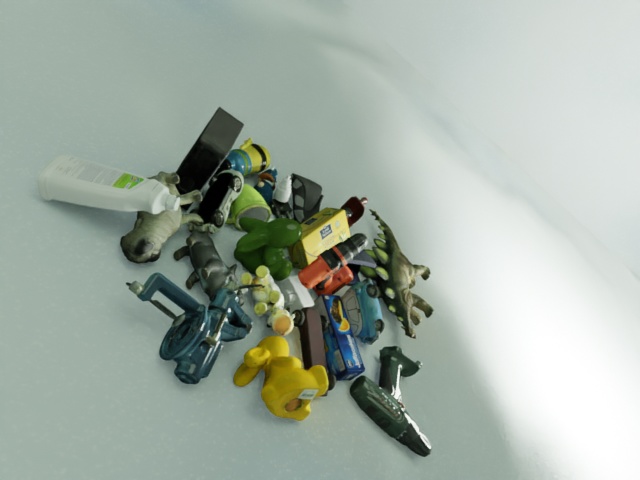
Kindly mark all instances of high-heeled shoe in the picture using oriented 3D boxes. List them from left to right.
[{"bbox_3d":[-0.054,-0.094,1.507,0.086,0.145,0.249,20,15,-28],"label":"high-heeled shoe"}]

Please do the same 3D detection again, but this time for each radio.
[{"bbox_3d":[-0.268,-0.177,1.213,0.073,0.229,0.131,33,42,-16],"label":"radio"}]

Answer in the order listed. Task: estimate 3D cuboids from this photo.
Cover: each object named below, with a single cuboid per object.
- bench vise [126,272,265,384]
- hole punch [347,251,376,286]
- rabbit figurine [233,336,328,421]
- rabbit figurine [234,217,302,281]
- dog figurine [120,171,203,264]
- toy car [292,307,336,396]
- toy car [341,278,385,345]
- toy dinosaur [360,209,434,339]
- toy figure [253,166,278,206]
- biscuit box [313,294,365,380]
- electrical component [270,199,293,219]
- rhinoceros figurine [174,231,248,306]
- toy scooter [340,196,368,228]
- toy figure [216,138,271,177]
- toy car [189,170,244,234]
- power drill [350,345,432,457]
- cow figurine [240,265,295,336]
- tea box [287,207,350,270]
[{"bbox_3d":[-0.241,0.134,0.999,0.240,0.129,0.223,44,60,-26],"label":"bench vise"},{"bbox_3d":[0.076,0.052,1.453,0.142,0.092,0.116,8,46,-35],"label":"hole punch"},{"bbox_3d":[-0.091,0.265,1.080,0.162,0.121,0.173,8,36,-29],"label":"rabbit figurine"},{"bbox_3d":[-0.116,-0.003,1.231,0.159,0.170,0.121,18,51,-27],"label":"rabbit figurine"},{"bbox_3d":[-0.361,-0.049,1.117,0.173,0.121,0.190,25,46,29],"label":"dog figurine"},{"bbox_3d":[-0.018,0.246,1.190,0.089,0.053,0.202,20,52,-43],"label":"toy car"},{"bbox_3d":[0.093,0.181,1.343,0.103,0.109,0.161,-1,65,-18],"label":"toy car"},{"bbox_3d":[0.214,0.089,1.541,0.198,0.105,0.472,24,36,-22],"label":"toy dinosaur"},{"bbox_3d":[-0.148,-0.143,1.438,0.058,0.064,0.154,21,41,-9],"label":"toy figure"},{"bbox_3d":[0.038,0.228,1.263,0.063,0.059,0.203,10,49,-40],"label":"biscuit box"},{"bbox_3d":[-0.110,-0.090,1.457,0.063,0.021,0.094,-2,57,-45],"label":"electrical component"},{"bbox_3d":[-0.230,0.069,1.148,0.190,0.073,0.112,56,28,15],"label":"rhinoceros figurine"},{"bbox_3d":[0.068,-0.067,1.517,0.075,0.135,0.184,53,37,7],"label":"toy scooter"},{"bbox_3d":[-0.204,-0.204,1.426,0.089,0.082,0.180,45,34,5],"label":"toy figure"},{"bbox_3d":[-0.241,-0.088,1.257,0.056,0.074,0.202,71,30,-47],"label":"toy car"},{"bbox_3d":[0.182,0.367,1.266,0.232,0.086,0.207,37,44,-7],"label":"power drill"},{"bbox_3d":[-0.107,0.144,1.184,0.167,0.068,0.098,60,-2,25],"label":"cow figurine"},{"bbox_3d":[-0.003,-0.004,1.371,0.169,0.068,0.098,-37,125,-35],"label":"tea box"}]
